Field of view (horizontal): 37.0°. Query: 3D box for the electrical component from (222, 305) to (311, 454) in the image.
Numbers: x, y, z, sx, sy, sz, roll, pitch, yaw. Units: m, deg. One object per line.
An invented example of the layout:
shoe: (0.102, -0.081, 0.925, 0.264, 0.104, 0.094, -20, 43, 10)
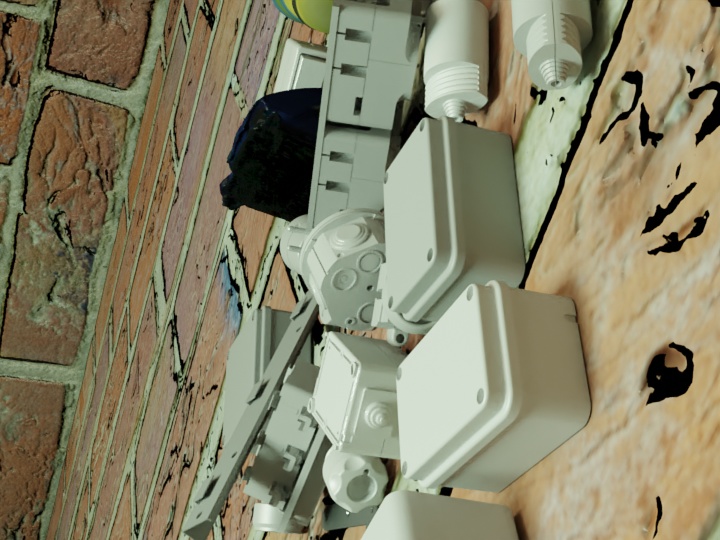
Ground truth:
electrical component: (-0.087, 0.106, 1.011, 0.108, 0.056, 0.108, 127, 148, -53)

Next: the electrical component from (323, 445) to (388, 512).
electrical component: (-0.006, 0.142, 0.774, 0.062, 0.043, 0.043, -129, 52, -68)

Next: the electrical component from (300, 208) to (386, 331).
electrical component: (0.000, 0.000, 0.779, 0.051, 0.080, 0.080, -119, 43, -54)

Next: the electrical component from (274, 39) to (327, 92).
electrical component: (-0.047, -0.166, 1.030, 0.061, 0.062, 0.096, -128, 51, -65)

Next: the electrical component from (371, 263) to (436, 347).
electrical component: (0.035, 0.019, 0.720, 0.055, 0.048, 0.066, 165, 115, -78)

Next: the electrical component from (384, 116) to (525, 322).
electrical component: (0.055, -0.029, 0.666, 0.078, 0.057, 0.113, 127, 148, -53)

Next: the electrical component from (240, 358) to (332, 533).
electrical component: (-0.046, 0.134, 0.846, 0.078, 0.063, 0.121, -62, -5, -59)

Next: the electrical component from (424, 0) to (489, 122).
electrical component: (0.064, -0.136, 0.717, 0.043, 0.043, 0.081, 137, 139, -61)

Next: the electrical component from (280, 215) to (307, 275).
electrical component: (-0.037, -0.018, 0.936, 0.047, 0.055, 0.055, -148, 70, -67)

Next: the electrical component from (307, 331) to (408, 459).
electrical component: (0.010, 0.086, 0.729, 0.096, 0.061, 0.061, -142, 64, -69)

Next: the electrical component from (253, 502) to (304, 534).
electrical component: (-0.068, 0.197, 0.924, 0.045, 0.045, 0.055, 148, 129, -66)

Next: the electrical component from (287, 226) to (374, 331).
electrical component: (-0.024, -0.019, 0.864, 0.052, 0.074, 0.138, 125, 150, -51)

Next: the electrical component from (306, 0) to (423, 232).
electrical component: (0.004, -0.129, 0.792, 0.105, 0.060, 0.186, -84, 2, -50)

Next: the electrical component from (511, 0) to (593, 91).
electrical component: (0.106, -0.136, 0.595, 0.043, 0.043, 0.081, 133, 143, -58)

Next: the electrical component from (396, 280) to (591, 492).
electrical component: (0.067, 0.065, 0.579, 0.113, 0.057, 0.078, 125, 150, -51)

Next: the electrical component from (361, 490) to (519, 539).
electrical component: (0.035, 0.179, 0.580, 0.057, 0.078, 0.113, -97, 25, -49)

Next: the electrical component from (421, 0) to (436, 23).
electrical component: (0.043, -0.246, 0.807, 0.096, 0.062, 0.061, 128, 153, -54)
